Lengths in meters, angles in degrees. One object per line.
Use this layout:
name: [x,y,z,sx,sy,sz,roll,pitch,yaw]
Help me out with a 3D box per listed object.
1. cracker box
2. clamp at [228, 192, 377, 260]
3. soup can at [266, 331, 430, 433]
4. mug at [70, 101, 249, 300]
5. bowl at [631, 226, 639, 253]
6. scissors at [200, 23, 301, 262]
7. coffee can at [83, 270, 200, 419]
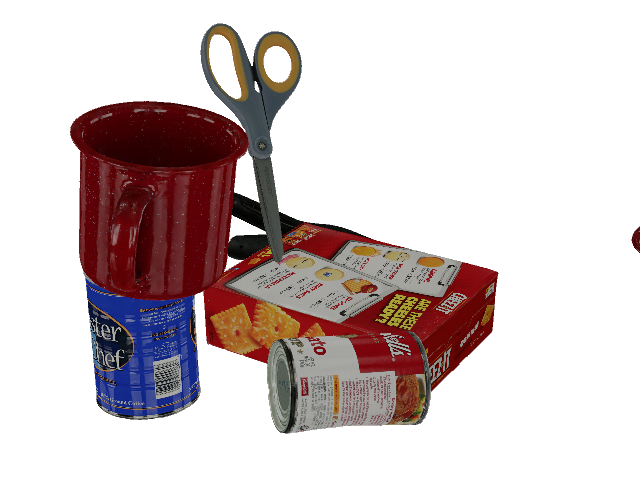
cracker box: [0.028,0.062,0.960,0.214,0.072,0.163,15,29,30]
clamp: [-0.013,0.005,1.172,0.210,0.036,0.164,16,19,-6]
soup can: [0.019,0.101,0.761,0.102,0.068,0.069,-1,0,-17]
mug: [-0.089,-0.015,0.567,0.093,0.081,0.117,8,27,0]
bowl: [0.404,0.025,1.103,0.162,0.055,0.162,-4,22,1]
scissors: [-0.037,-0.090,0.891,0.096,0.202,0.016,-23,0,-26]
coffee can: [-0.169,0.085,1.024,0.103,0.140,0.103,-1,20,0]
